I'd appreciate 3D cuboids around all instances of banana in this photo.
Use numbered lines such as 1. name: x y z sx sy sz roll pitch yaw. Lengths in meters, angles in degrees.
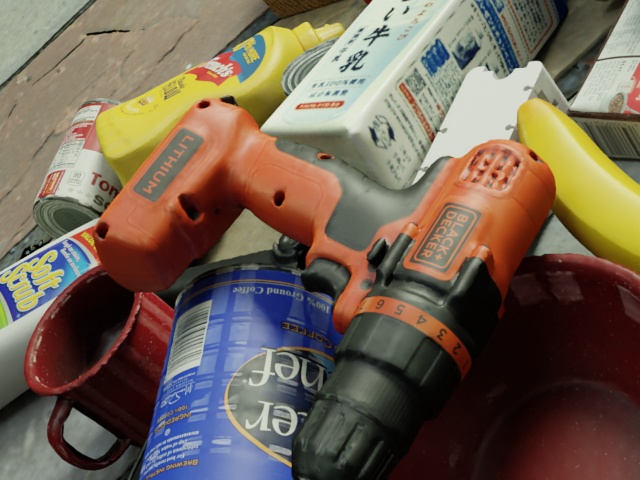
1. banana: 0.152 -0.012 0.467 0.198 0.037 0.069 26 95 51

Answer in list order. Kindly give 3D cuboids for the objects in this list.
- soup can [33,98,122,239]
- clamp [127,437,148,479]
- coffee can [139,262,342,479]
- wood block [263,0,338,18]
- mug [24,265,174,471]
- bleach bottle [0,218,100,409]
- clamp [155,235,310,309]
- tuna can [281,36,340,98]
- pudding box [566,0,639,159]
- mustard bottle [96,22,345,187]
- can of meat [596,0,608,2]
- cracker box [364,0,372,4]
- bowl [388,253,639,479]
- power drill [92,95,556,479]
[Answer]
1. soup can: -0.176 -0.051 0.838 0.069 0.068 0.102 -13 47 36
2. clamp: -0.099 0.155 0.555 0.120 0.039 0.171 -39 26 58
3. coffee can: -0.033 0.097 0.525 0.103 0.102 0.140 -22 42 29
4. wood block: 0.007 -0.295 0.878 0.091 0.090 0.206 -7 51 41
5. mug: -0.121 0.083 0.642 0.093 0.081 0.117 -6 51 41
6. bleach bottle: -0.176 0.033 0.763 0.251 0.068 0.102 -33 37 12
7. clamp: -0.004 0.001 0.646 0.210 0.036 0.164 19 65 50
8. tuna can: 0.019 -0.102 0.703 0.086 0.033 0.086 -14 35 9
9. pudding box: 0.193 -0.084 0.536 0.114 0.039 0.090 11 62 47
10. mustard bottle: -0.066 -0.104 0.772 0.191 0.058 0.096 -27 26 1
11. can of meat: 0.206 -0.178 0.597 0.102 0.057 0.084 -51 39 -7
12. cracker box: 0.111 -0.285 0.781 0.164 0.072 0.213 -10 48 38
13. bowl: 0.090 0.086 0.454 0.162 0.055 0.162 -26 40 24
14. power drill: -0.010 0.014 0.483 0.188 0.057 0.184 20 60 29
